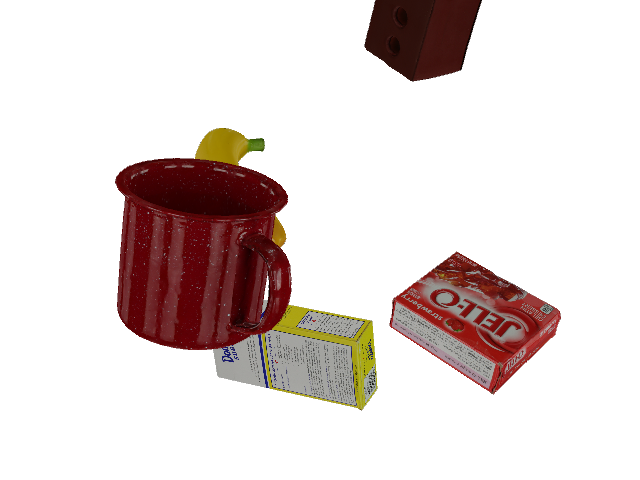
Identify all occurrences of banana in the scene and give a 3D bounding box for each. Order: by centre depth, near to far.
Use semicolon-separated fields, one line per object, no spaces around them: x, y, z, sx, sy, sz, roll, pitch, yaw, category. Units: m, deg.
-0.072;-0.054;0.910;0.069;0.037;0.198;3;30;-10;banana

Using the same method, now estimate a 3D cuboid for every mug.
-0.060;0.012;0.583;0.117;0.081;0.093;25;27;35;mug

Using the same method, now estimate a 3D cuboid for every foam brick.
0.071;-0.156;0.722;0.051;0.078;0.053;-22;49;-36;foam brick

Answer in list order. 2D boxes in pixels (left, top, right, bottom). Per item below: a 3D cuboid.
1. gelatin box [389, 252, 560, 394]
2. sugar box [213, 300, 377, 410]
0.103;0.052;0.715;0.089;0.030;0.073;32;46;29;gelatin box
-0.030;0.115;1.127;0.176;0.093;0.048;11;34;26;sugar box
